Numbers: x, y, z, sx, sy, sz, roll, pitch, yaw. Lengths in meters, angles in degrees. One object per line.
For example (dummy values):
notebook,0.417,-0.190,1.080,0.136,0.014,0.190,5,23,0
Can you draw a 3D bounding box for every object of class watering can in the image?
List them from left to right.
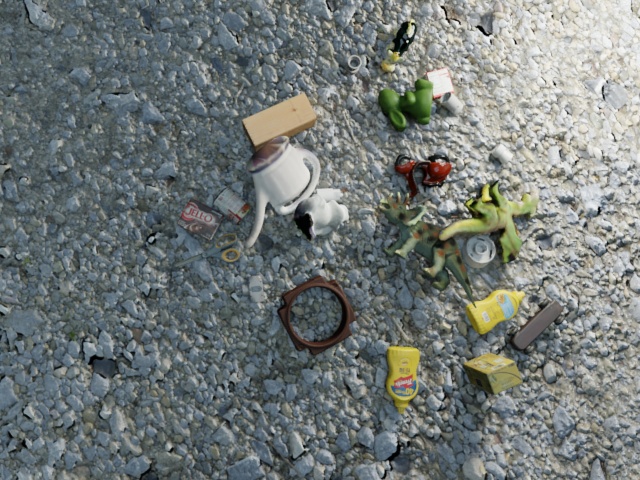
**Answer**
watering can,-0.138,-0.156,1.506,0.352,0.220,0.104,-47,33,-21

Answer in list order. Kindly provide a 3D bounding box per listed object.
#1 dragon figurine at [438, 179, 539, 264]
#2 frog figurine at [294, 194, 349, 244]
dragon figurine,0.542,-0.039,1.587,0.416,0.242,0.121,-40,5,-25
frog figurine,0.005,-0.078,1.555,0.162,0.135,0.123,-34,28,-33
